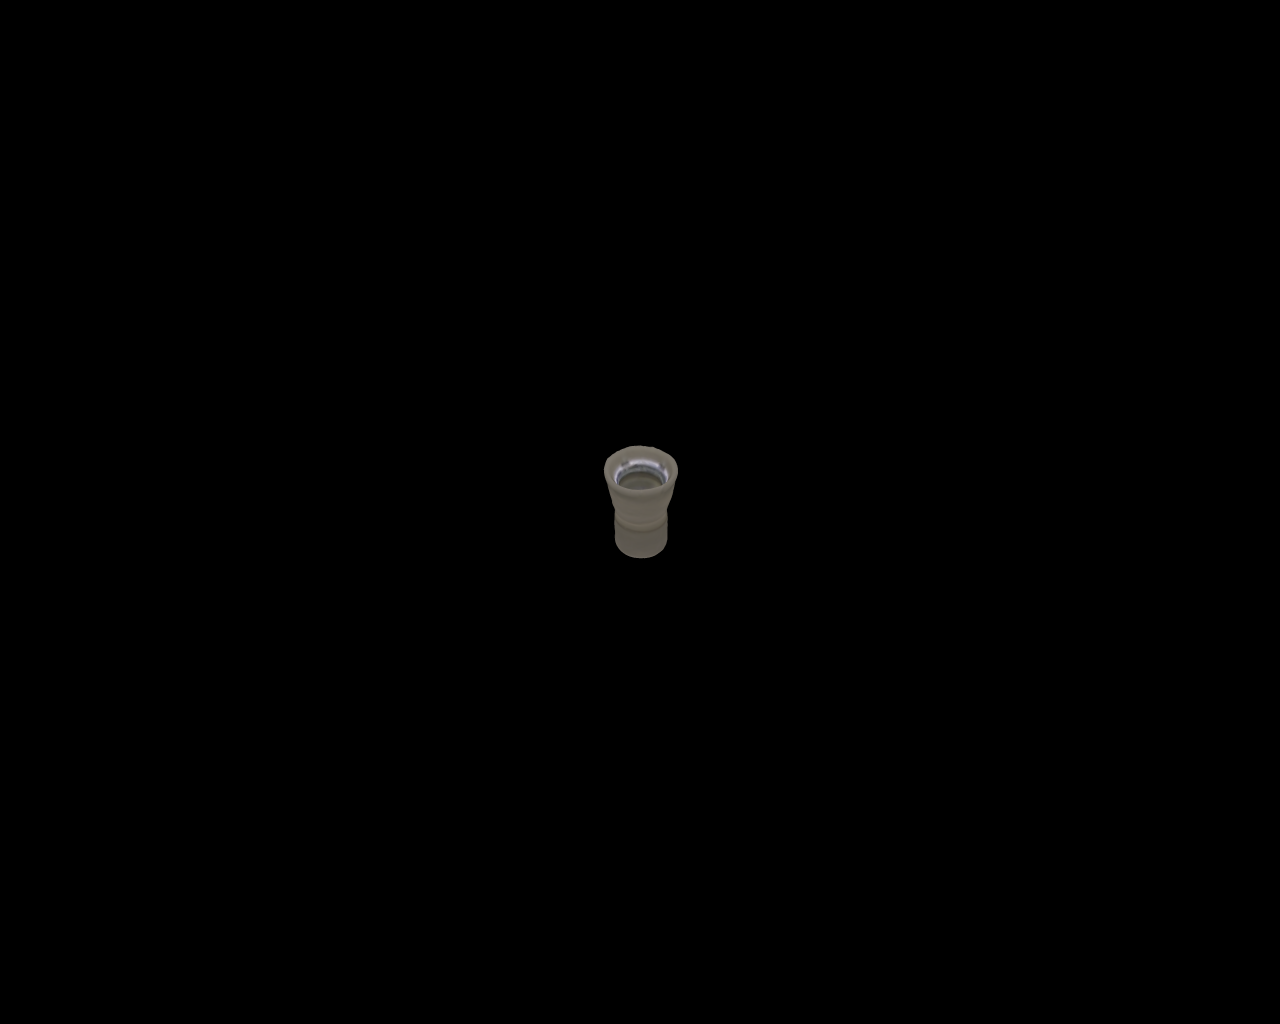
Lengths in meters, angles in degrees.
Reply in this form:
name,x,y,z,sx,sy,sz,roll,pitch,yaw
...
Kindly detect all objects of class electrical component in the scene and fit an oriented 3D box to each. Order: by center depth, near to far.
name,x,y,z,sx,sy,sz,roll,pitch,yaw
electrical component,0.001,-0.003,0.650,0.044,0.065,0.044,0,43,0
